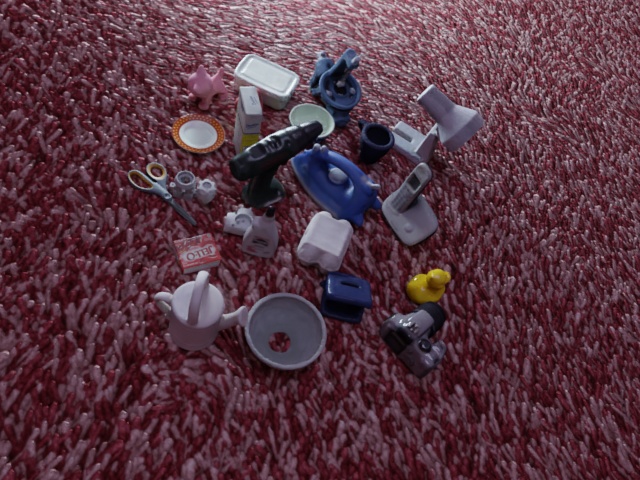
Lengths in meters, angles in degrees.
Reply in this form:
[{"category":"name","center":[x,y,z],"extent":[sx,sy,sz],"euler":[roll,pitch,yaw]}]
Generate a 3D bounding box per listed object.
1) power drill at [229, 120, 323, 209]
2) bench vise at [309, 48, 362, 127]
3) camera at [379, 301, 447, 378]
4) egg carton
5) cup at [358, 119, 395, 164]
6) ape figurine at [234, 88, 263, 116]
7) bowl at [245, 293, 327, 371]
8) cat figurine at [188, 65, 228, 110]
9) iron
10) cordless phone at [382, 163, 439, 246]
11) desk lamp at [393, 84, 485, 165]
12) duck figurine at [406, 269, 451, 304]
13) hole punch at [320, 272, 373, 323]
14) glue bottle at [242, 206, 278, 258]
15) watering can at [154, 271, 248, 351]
[{"category":"power drill","center":[-0.107,-0.171,1.317],"extent":[0.230,0.208,0.075],"euler":[-28,69,-30]},{"category":"bench vise","center":[0.036,-0.441,1.531],"extent":[0.122,0.219,0.207],"euler":[-30,71,-31]},{"category":"camera","center":[0.227,0.200,1.248],"extent":[0.137,0.100,0.143],"euler":[-32,72,-31]},{"category":"egg carton","center":[0.012,0.005,1.326],"extent":[0.107,0.069,0.150],"euler":[23,54,-2]},{"category":"cup","center":[0.132,-0.256,1.518],"extent":[0.092,0.095,0.117],"euler":[-32,71,-31]},{"category":"ape figurine","center":[-0.178,-0.357,1.487],"extent":[0.077,0.092,0.076],"euler":[41,56,11]},{"category":"bowl","center":[-0.074,0.197,1.171],"extent":[0.168,0.074,0.167],"euler":[8,56,-12]},{"category":"cat figurine","center":[-0.290,-0.399,1.463],"extent":[0.067,0.117,0.128],"euler":[41,56,11]},{"category":"iron","center":[0.037,-0.158,1.395],"extent":[0.258,0.141,0.119],"euler":[40,55,10]},{"category":"cordless phone","center":[0.237,-0.086,1.385],"extent":[0.094,0.185,0.147],"euler":[-21,66,-28]},{"category":"desk lamp","center":[0.305,-0.298,1.527],"extent":[0.203,0.213,0.118],"euler":[34,55,6]},{"category":"duck figurine","center":[0.257,0.101,1.331],"extent":[0.105,0.086,0.077],"euler":[-13,63,-24]},{"category":"hole punch","center":[0.057,0.115,1.255],"extent":[0.109,0.091,0.101],"euler":[14,55,-9]},{"category":"glue bottle","center":[-0.121,-0.022,1.238],"extent":[0.078,0.173,0.037],"euler":[12,55,-9]},{"category":"watering can","center":[-0.226,0.129,1.093],"extent":[0.173,0.194,0.101],"euler":[-2,59,-18]}]
